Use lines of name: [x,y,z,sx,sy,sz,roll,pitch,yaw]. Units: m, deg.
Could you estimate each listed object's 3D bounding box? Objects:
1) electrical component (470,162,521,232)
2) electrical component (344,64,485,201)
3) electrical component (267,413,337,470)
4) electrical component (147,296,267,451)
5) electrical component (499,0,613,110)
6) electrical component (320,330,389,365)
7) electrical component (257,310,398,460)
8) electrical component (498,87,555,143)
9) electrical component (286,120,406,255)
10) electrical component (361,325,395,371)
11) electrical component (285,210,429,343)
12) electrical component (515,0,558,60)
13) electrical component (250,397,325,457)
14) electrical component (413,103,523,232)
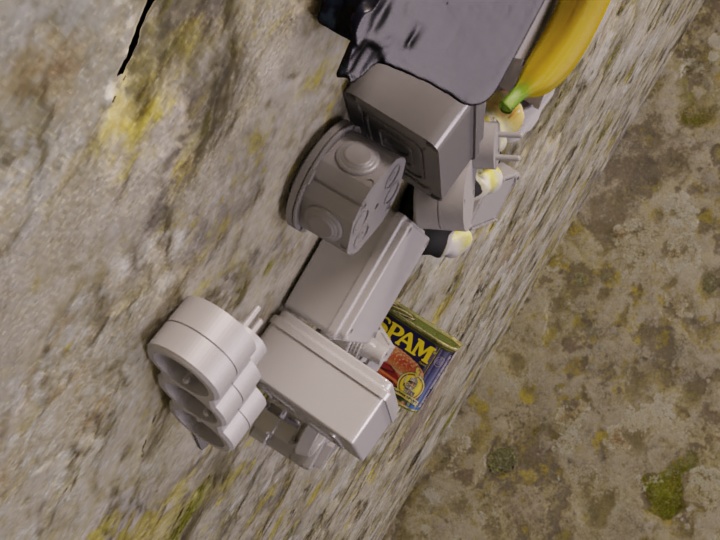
electrical component: [0.110,-0.082,1.099,0.096,0.061,0.061,-21,141,-57]
electrical component: [0.040,-0.104,0.731,0.057,0.078,0.113,-54,167,-9]
electrical component: [-0.043,0.146,1.015,0.061,0.061,0.096,-62,167,13]
electrical component: [-0.083,0.054,0.669,0.073,0.052,0.138,-54,164,-24]
electrical component: [0.186,-0.238,1.017,0.150,0.062,0.089,-51,165,-33]
electrical component: [-0.004,0.063,0.977,0.048,0.062,0.048,-55,166,-20]
electrical component: [-0.029,0.093,0.844,0.056,0.109,0.108,-54,166,-11]
electrical component: [0.156,-0.175,1.064,0.095,0.054,0.059,-52,165,-30]
electrical component: [-0.010,-0.054,0.713,0.080,0.051,0.080,-55,166,-20]
electrical component: [-0.003,0.082,1.045,0.066,0.048,0.055,1,132,-36]
electrical component: [0.000,0.000,0.860,0.108,0.056,0.109,-60,167,2]
electrical component: [0.132,-0.220,0.854,0.089,0.062,0.150,-63,167,17]
electrical component: [-0.056,0.132,0.946,0.066,0.055,0.048,-59,167,-2]
electrical component: [0.088,-0.096,0.826,0.052,0.074,0.138,51,46,-70]
